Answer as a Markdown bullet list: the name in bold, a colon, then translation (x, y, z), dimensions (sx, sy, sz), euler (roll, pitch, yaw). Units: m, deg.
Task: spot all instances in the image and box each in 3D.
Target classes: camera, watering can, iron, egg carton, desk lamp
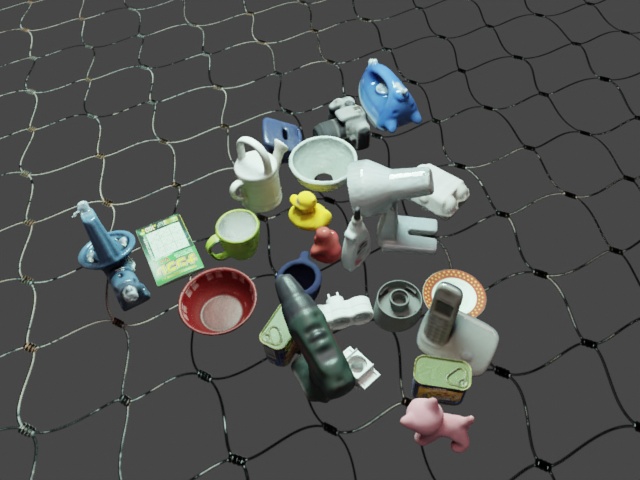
- **camera**: translation (0.047, -0.299, 1.476), dimensions (0.137, 0.101, 0.143), euler (-19, 54, -12)
- **watering can**: translation (-0.143, -0.166, 1.323), dimensions (0.100, 0.194, 0.173), euler (13, 54, 13)
- **iron**: translation (0.169, -0.406, 1.527), dimensions (0.119, 0.141, 0.257), euler (-22, 54, -14)
- **egg carton**: translation (0.267, -0.113, 1.342), dimensions (0.150, 0.069, 0.107), euler (32, 60, 24)
- **desk lamp**: translation (0.160, -0.077, 1.227), dimensions (0.203, 0.214, 0.118), euler (5, 53, 7)

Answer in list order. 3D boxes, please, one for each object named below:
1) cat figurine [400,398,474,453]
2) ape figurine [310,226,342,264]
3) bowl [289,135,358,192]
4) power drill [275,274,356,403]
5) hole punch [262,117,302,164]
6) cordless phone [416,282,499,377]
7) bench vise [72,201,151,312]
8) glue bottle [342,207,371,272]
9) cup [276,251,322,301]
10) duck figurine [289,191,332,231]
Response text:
- **cat figurine**: translation (0.202, 0.310, 0.986), dimensions (0.127, 0.118, 0.067), euler (5, 53, 7)
- **ape figurine**: translation (0.011, 0.004, 1.248), dimensions (0.078, 0.092, 0.076), euler (-30, 57, -19)
- **bowl**: translation (0.009, -0.173, 1.397), dimensions (0.167, 0.075, 0.167), euler (-1, 52, 2)
- **power drill**: translation (-0.014, 0.196, 1.027), dimensions (0.076, 0.209, 0.229), euler (-25, 55, -16)
- **hole punch**: translation (-0.096, -0.256, 1.456), dimensions (0.101, 0.091, 0.108), euler (-6, 52, -1)
- **cordless phone**: translation (0.260, 0.160, 1.057), dimensions (0.147, 0.185, 0.094), euler (22, 56, 19)
- **bench vise**: translation (-0.418, 0.027, 1.170), dimensions (0.206, 0.220, 0.122), euler (32, 60, 24)
- **glue bottle**: translation (0.077, -0.009, 1.204), dimensions (0.037, 0.173, 0.078), euler (29, 59, 23)
- **cup**: translation (-0.038, 0.091, 1.182), dimensions (0.091, 0.095, 0.118), euler (5, 53, 7)
- **duck figurine**: translation (-0.024, -0.073, 1.314), dimensions (0.104, 0.086, 0.077), euler (18, 55, 16)
